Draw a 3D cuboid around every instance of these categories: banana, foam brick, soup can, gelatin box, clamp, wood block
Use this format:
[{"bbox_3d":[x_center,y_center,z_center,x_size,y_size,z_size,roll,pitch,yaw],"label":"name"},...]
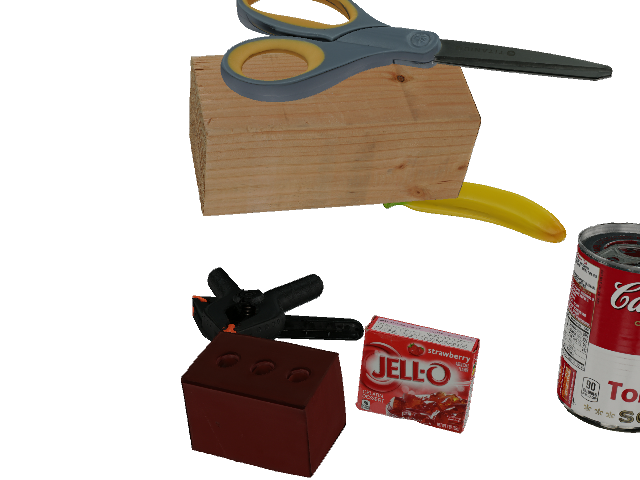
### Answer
[{"bbox_3d":[0.169,-0.032,1.129,0.198,0.037,0.069,10,39,25],"label":"banana"},{"bbox_3d":[-0.031,0.092,0.604,0.078,0.051,0.053,8,30,21],"label":"foam brick"},{"bbox_3d":[0.174,0.049,0.609,0.068,0.102,0.068,2,22,-1],"label":"soup can"},{"bbox_3d":[0.076,0.106,0.841,0.089,0.073,0.030,12,23,15],"label":"gelatin box"},{"bbox_3d":[-0.078,0.065,1.045,0.120,0.039,0.171,1,16,19],"label":"clamp"},{"bbox_3d":[0.006,-0.086,0.826,0.206,0.091,0.090,-4,-39,-12],"label":"wood block"},{"bbox_3d":[-0.077,0.107,1.243,0.210,0.036,0.164,13,22,29],"label":"clamp"}]

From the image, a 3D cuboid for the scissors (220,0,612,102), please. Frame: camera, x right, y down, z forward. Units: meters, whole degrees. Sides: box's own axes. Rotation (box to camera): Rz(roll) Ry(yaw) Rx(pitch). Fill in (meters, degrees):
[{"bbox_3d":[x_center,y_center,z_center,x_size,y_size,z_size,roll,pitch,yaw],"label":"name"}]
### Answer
[{"bbox_3d":[0.036,-0.088,0.544,0.202,0.096,0.016,22,-34,21],"label":"scissors"}]
